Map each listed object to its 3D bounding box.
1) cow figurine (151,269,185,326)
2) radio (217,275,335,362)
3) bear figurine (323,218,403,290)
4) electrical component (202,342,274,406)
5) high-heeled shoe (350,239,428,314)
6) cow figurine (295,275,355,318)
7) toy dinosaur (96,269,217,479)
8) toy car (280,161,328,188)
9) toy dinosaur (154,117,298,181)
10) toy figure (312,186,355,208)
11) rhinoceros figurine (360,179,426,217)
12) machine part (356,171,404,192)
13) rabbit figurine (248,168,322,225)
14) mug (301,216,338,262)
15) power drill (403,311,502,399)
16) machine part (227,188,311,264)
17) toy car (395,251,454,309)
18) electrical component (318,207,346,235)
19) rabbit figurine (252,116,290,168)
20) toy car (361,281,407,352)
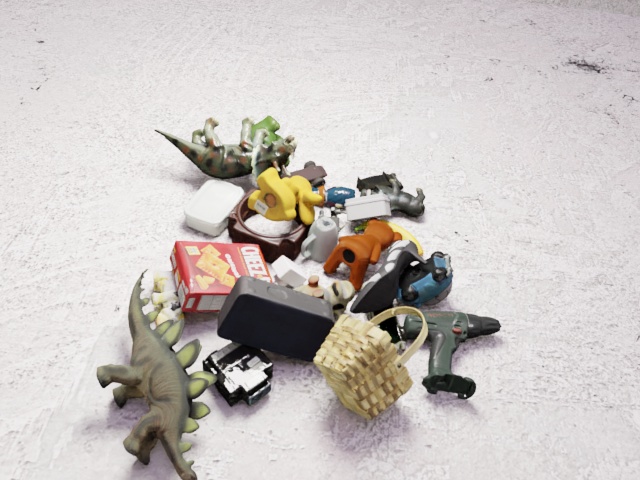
[{"bbox_3d":[-0.334,0.143,1.224,0.098,0.068,0.167,-1,47,-17],"label":"cow figurine"},{"bbox_3d":[-0.090,0.167,1.135,0.229,0.131,0.073,19,26,-18],"label":"radio"},{"bbox_3d":[0.116,0.025,1.384,0.120,0.131,0.196,34,32,20],"label":"bear figurine"},{"bbox_3d":[-0.164,0.276,1.121,0.115,0.058,0.134,-30,56,-28],"label":"electrical component"},{"bbox_3d":[0.143,0.078,1.279,0.249,0.086,0.145,-30,29,-17],"label":"high-heeled shoe"},{"bbox_3d":[-0.011,0.146,1.241,0.195,0.127,0.086,-18,49,-5],"label":"cow figurine"},{"bbox_3d":[-0.322,0.259,1.059,0.198,0.105,0.472,-26,62,-15],"label":"toy dinosaur"},{"bbox_3d":[-0.076,-0.170,1.570,0.202,0.053,0.089,-18,56,-18],"label":"toy car"},{"bbox_3d":[-0.257,-0.234,1.496,0.405,0.131,0.192,-4,71,3],"label":"toy dinosaur"},{"bbox_3d":[0.024,-0.123,1.537,0.155,0.057,0.064,2,40,1],"label":"toy figure"},{"bbox_3d":[0.209,-0.111,1.545,0.190,0.073,0.112,14,56,3],"label":"rhinoceros figurine"},{"bbox_3d":[0.179,-0.170,1.617,0.139,0.039,0.084,-8,53,-17],"label":"machine part"},{"bbox_3d":[-0.071,-0.117,1.364,0.162,0.121,0.173,29,30,15],"label":"rabbit figurine"},{"bbox_3d":[-0.003,-0.004,1.382,0.109,0.107,0.081,-21,51,-28],"label":"mug"},{"bbox_3d":[0.303,0.244,1.203,0.232,0.085,0.207,8,49,2],"label":"power drill"},{"bbox_3d":[-0.127,-0.045,1.420,0.201,0.087,0.201,21,48,12],"label":"machine part"},{"bbox_3d":[0.266,0.105,1.310,0.102,0.162,0.109,45,28,-25],"label":"toy car"},{"bbox_3d":[0.030,-0.047,1.470,0.078,0.045,0.102,11,46,1],"label":"electrical component"},{"bbox_3d":[-0.162,-0.272,1.611,0.159,0.121,0.170,-22,53,-18],"label":"rabbit figurine"},{"bbox_3d":[0.147,0.179,1.261,0.073,0.056,0.202,-1,48,-13],"label":"toy car"}]
